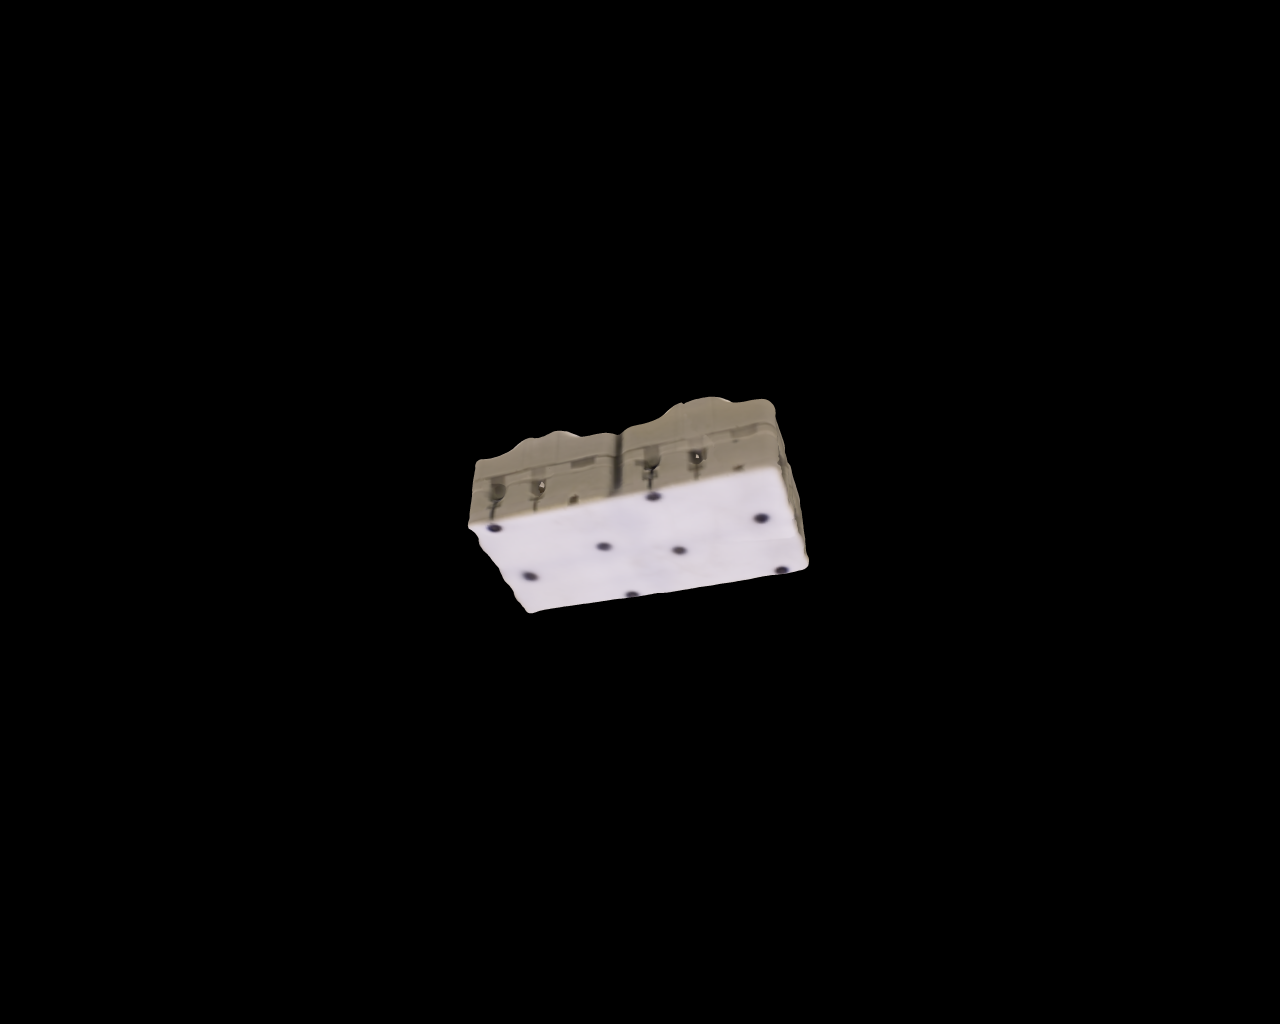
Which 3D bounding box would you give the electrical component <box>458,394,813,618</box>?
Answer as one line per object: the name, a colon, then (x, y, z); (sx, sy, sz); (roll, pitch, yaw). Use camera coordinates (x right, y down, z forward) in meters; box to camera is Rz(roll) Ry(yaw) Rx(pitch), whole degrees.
electrical component: (0.001, -0.003, 0.650); (0.186, 0.060, 0.105); (-11, -39, 13)
